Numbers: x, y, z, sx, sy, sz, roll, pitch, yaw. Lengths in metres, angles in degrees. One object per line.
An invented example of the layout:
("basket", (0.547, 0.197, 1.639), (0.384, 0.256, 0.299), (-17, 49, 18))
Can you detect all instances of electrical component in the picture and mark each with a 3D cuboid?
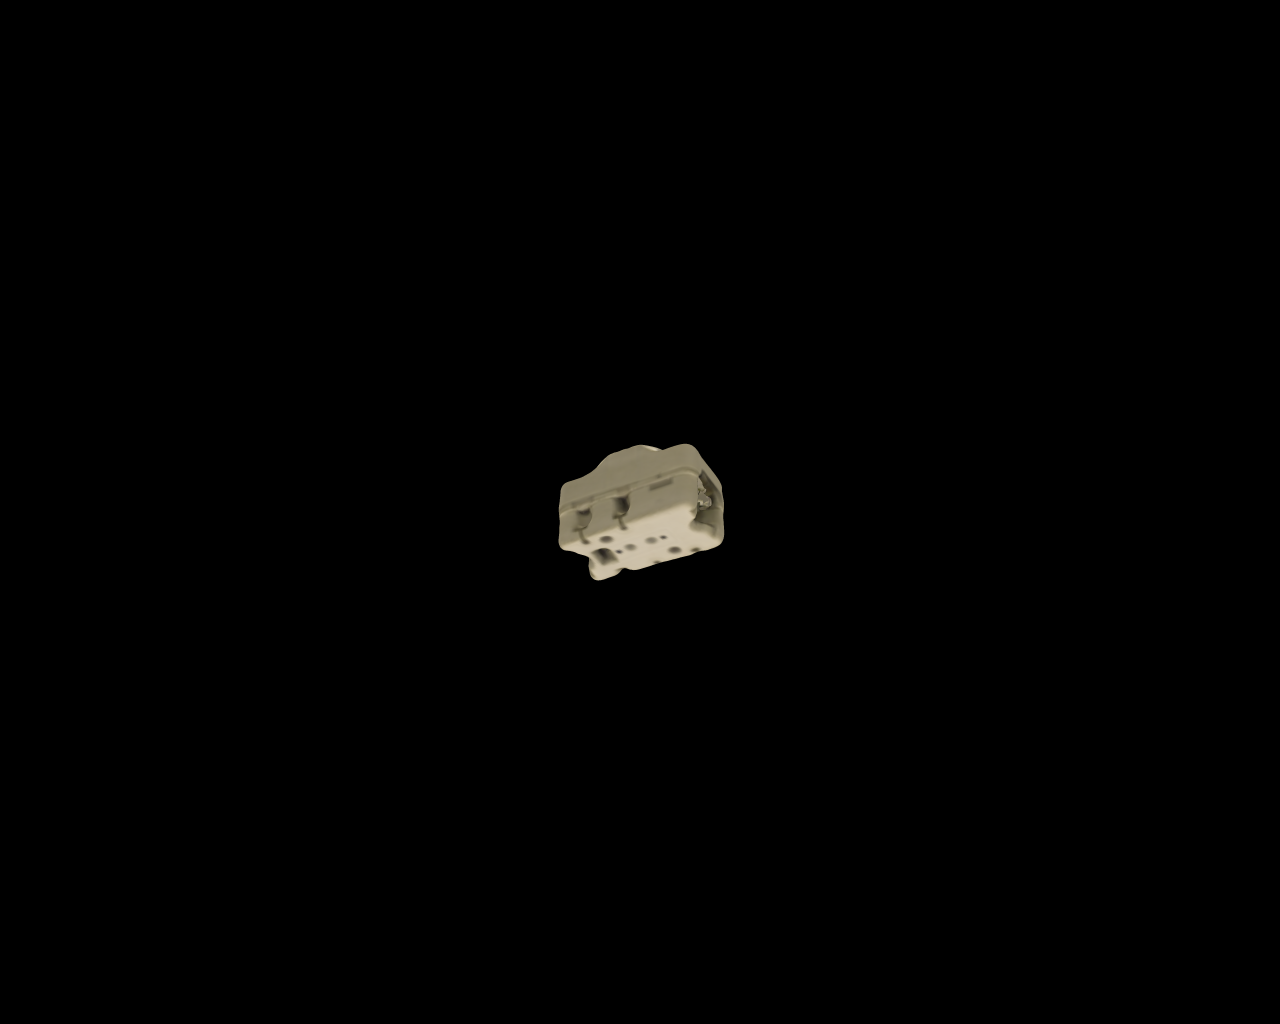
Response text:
("electrical component", (0.001, -0.003, 0.650), (0.089, 0.056, 0.050), (-17, -40, 22))
